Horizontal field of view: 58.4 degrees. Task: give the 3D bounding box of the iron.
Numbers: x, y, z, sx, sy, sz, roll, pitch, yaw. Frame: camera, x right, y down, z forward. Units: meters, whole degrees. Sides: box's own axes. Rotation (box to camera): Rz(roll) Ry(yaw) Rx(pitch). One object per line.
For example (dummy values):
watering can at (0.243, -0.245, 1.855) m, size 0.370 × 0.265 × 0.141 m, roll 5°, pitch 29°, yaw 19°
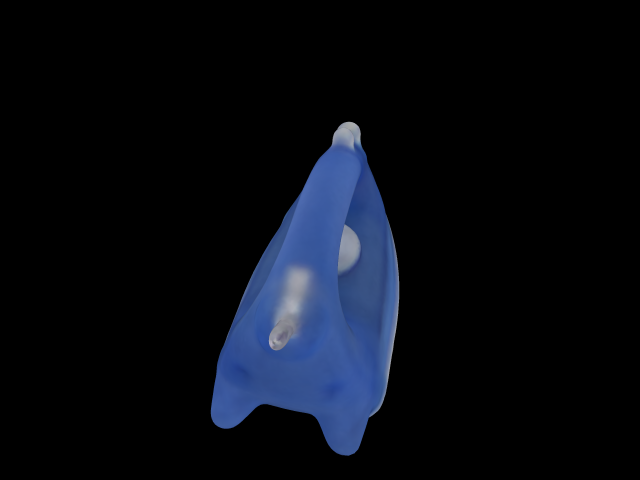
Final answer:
iron at (0.004, 0.001, 0.400) m, size 0.118 × 0.141 × 0.258 m, roll 9°, pitch 54°, yaw 7°
